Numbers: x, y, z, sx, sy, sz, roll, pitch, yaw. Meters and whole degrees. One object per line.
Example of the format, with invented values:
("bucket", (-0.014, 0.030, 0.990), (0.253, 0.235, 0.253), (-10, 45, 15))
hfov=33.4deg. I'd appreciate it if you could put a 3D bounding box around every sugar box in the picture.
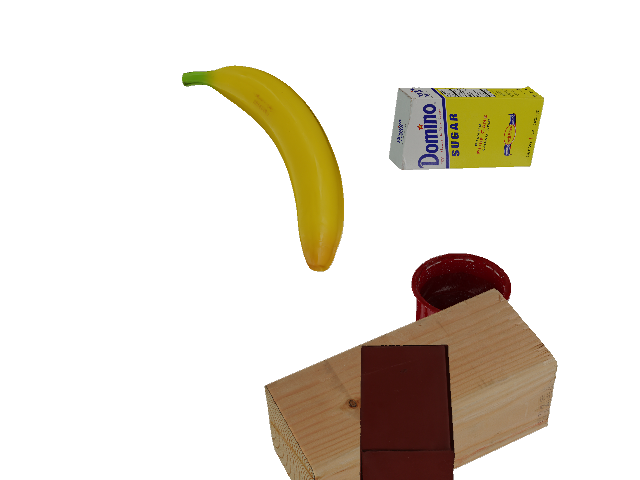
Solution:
("sugar box", (0.175, -0.134, 1.280), (0.176, 0.093, 0.048), (-5, 28, -20))

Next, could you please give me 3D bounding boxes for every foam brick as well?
("foam brick", (0.048, 0.103, 0.601), (0.051, 0.053, 0.078), (0, 43, 3))

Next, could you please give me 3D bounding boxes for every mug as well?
("mug", (0.130, 0.065, 1.031), (0.093, 0.081, 0.117), (-9, 39, -9))

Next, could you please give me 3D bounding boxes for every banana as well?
("banana", (-0.027, -0.067, 0.803), (0.069, 0.198, 0.037), (-35, -22, 0))

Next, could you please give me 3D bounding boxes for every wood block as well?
("wood block", (0.070, 0.129, 0.836), (0.205, 0.090, 0.091), (-21, 47, -15))
